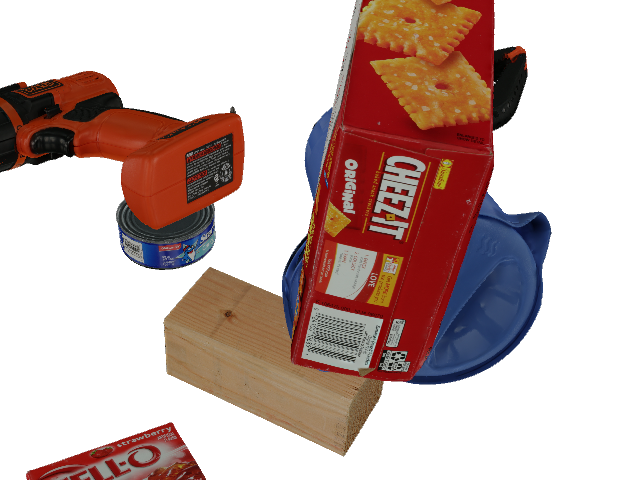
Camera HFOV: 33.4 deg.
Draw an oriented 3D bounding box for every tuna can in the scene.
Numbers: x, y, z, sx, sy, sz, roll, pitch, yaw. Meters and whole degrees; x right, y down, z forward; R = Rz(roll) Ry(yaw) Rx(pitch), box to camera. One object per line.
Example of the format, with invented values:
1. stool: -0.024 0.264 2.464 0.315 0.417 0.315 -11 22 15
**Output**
1. tuna can: -0.135 -0.012 0.939 0.086 0.034 0.086 0 38 0

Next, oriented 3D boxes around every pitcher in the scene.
1. pitcher: 0.050 -0.011 0.782 0.149 0.145 0.243 6 28 -15

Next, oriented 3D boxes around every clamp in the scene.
1. clamp: 0.118 -0.110 0.984 0.209 0.036 0.165 -30 49 -12

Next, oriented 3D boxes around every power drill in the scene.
1. power drill: -0.160 -0.063 0.716 0.188 0.057 0.184 18 32 29

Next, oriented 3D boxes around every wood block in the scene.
1. wood block: -0.045 0.119 1.074 0.206 0.090 0.090 22 47 18

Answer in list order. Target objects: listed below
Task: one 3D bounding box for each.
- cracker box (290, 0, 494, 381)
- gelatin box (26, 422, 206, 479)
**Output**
1. cracker box: 0.041 -0.060 0.547 0.072 0.213 0.164 11 -43 0
2. gelatin box: -0.110 0.142 0.587 0.089 0.030 0.073 -16 28 -20
